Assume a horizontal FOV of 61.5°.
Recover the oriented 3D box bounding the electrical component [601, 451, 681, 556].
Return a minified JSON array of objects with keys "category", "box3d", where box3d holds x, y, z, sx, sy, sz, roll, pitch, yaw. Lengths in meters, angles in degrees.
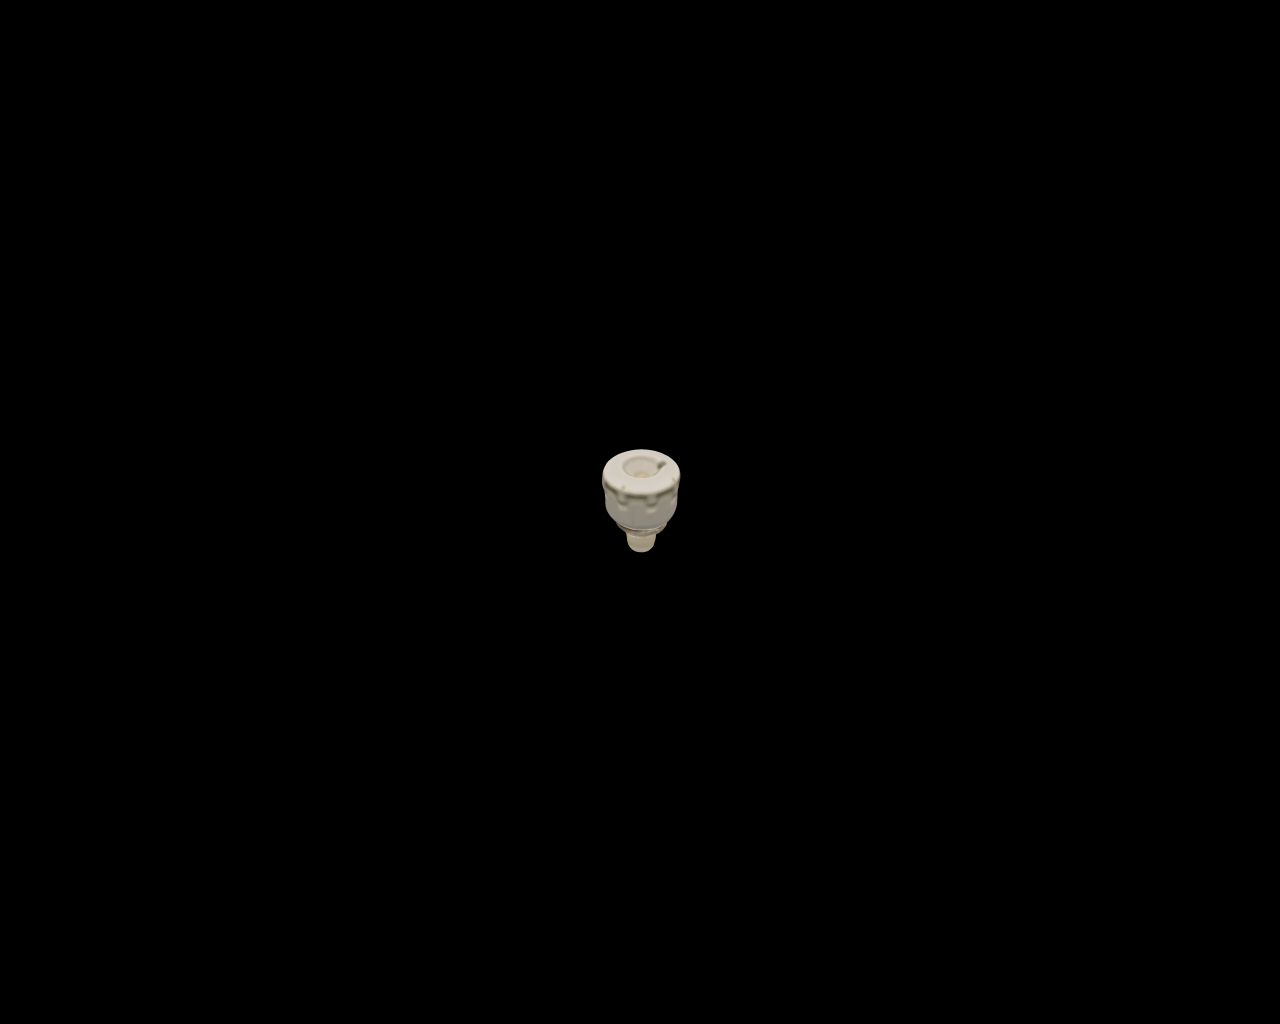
[{"category":"electrical component","box3d":[0.001,-0.003,0.650,0.048,0.062,0.048,0,36,0]}]
